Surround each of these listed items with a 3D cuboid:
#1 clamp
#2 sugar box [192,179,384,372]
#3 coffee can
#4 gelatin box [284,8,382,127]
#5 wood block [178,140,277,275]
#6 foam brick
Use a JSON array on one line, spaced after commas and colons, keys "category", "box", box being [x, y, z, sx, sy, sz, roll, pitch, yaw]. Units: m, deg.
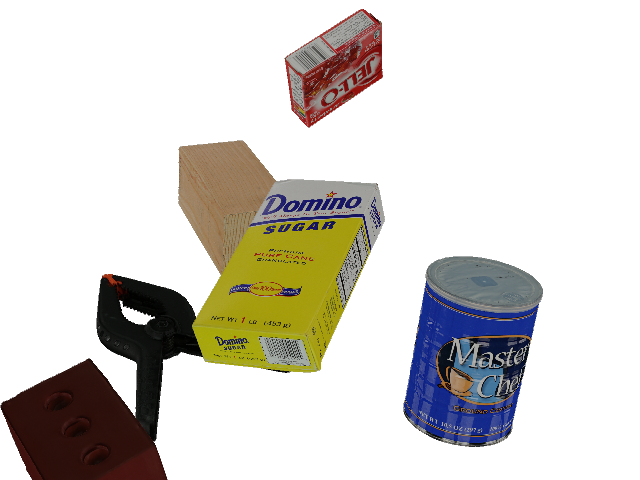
[{"category": "clamp", "box": [-0.135, 0.091, 0.994, 0.164, 0.036, 0.210, -17, 40, -30]}, {"category": "sugar box", "box": [-0.020, 0.021, 0.816, 0.093, 0.048, 0.176, 3, 44, 21]}, {"category": "coffee can", "box": [0.135, 0.098, 0.960, 0.103, 0.140, 0.103, 6, 22, -3]}, {"category": "gelatin box", "box": [0.014, -0.150, 0.934, 0.089, 0.030, 0.073, -35, -26, -16]}, {"category": "wood block", "box": [-0.106, -0.041, 1.318, 0.090, 0.090, 0.206, -7, 30, -21]}, {"category": "foam brick", "box": [-0.116, 0.109, 0.530, 0.052, 0.051, 0.078, -27, 42, -24]}]
